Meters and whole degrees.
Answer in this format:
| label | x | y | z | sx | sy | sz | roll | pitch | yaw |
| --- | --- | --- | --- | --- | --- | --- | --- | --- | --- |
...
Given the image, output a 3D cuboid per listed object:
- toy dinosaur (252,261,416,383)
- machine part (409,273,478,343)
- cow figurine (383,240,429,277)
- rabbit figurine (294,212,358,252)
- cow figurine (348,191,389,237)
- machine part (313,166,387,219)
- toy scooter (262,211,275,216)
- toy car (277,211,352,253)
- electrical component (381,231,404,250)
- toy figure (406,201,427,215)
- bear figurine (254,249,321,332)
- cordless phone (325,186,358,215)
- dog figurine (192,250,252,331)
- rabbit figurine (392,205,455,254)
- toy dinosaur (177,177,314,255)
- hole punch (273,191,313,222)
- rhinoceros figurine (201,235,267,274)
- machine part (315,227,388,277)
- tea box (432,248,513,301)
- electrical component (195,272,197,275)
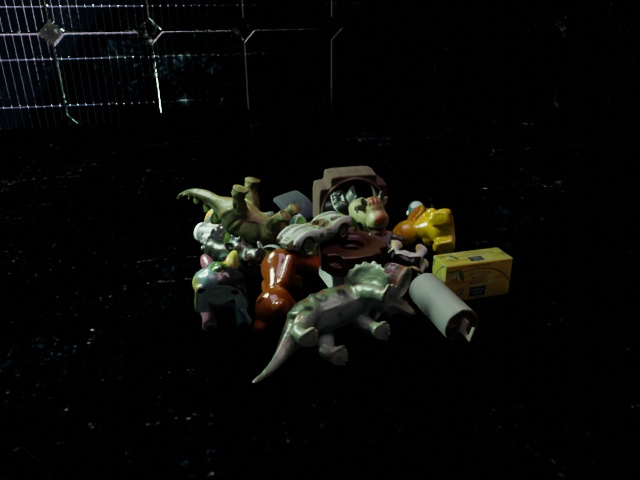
| label | x | y | z | sx | sy | sz | roll | pitch | yaw |
| --- | --- | --- | --- | --- | --- | --- | --- | --- | --- |
| toy dinosaur | 0.020 | 0.151 | 1.070 | 0.405 | 0.131 | 0.192 | -17 | 16 | -23 |
| machine part | 0.255 | 0.139 | 1.126 | 0.079 | 0.079 | 0.243 | -7 | 25 | -16 |
| cow figurine | 0.182 | 0.049 | 1.352 | 0.168 | 0.068 | 0.098 | 10 | 31 | 25 |
| rabbit figurine | -0.003 | -0.004 | 1.406 | 0.170 | 0.121 | 0.159 | -36 | 55 | -25 |
| cow figurine | 0.129 | -0.067 | 1.398 | 0.085 | 0.127 | 0.195 | -18 | 17 | -9 |
| machine part | 0.084 | -0.102 | 1.528 | 0.201 | 0.201 | 0.087 | -6 | 28 | -12 |
| toy scooter | -0.190 | -0.037 | 1.544 | 0.135 | 0.075 | 0.184 | -4 | 21 | -9 |
| toy car | -0.010 | -0.020 | 1.241 | 0.074 | 0.056 | 0.202 | 19 | 30 | 41 |
| electrical component | 0.166 | 0.005 | 1.452 | 0.102 | 0.045 | 0.078 | 17 | 67 | 26 |
| toy figure | 0.301 | -0.074 | 1.644 | 0.064 | 0.057 | 0.154 | -36 | 19 | 17 |
| bear figurine | -0.073 | 0.112 | 1.162 | 0.132 | 0.120 | 0.196 | 23 | 36 | -24 |
| cordless phone | 0.035 | -0.100 | 1.703 | 0.184 | 0.088 | 0.147 | -12 | 24 | 2 |
| dog figurine | -0.216 | 0.081 | 1.160 | 0.108 | 0.191 | 0.219 | -10 | 40 | -7 |
| rabbit figurine | 0.283 | -0.037 | 1.491 | 0.173 | 0.121 | 0.162 | -14 | 26 | 17 |
| toy dinosaur | -0.201 | -0.057 | 1.405 | 0.472 | 0.198 | 0.105 | 33 | 30 | 24 |
| hole punch | -0.076 | -0.090 | 1.650 | 0.116 | 0.092 | 0.142 | 21 | 28 | 34 |
| rhinoceros figurine | -0.211 | 0.037 | 1.329 | 0.191 | 0.112 | 0.073 | 8 | 22 | 36 |
| machine part | 0.073 | 0.027 | 1.269 | 0.179 | 0.056 | 0.179 | -1 | 25 | 0 |
| tea box | 0.348 | 0.080 | 1.235 | 0.170 | 0.098 | 0.068 | -9 | 24 | -14 |
| electrical component | -0.273 | 0.094 | 1.307 | 0.063 | 0.021 | 0.094 | 0 | 22 | 0 |
